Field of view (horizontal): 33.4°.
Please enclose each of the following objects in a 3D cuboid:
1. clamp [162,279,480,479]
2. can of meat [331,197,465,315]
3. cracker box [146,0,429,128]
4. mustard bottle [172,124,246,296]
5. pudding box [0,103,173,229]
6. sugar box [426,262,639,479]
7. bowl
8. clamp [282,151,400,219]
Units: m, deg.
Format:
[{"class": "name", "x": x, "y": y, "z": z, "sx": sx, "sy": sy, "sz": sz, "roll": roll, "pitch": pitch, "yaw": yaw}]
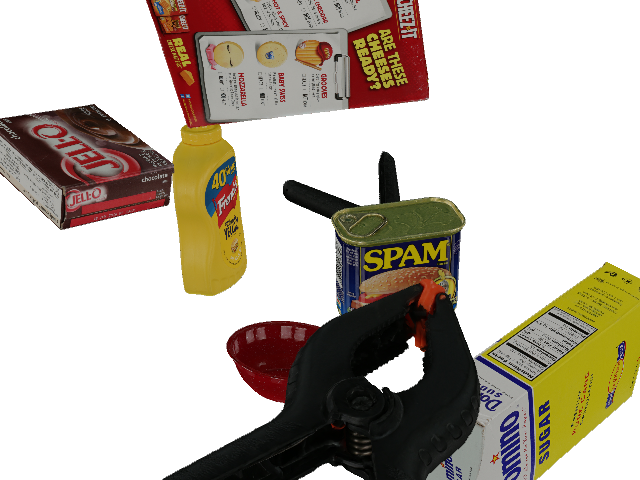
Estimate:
[{"class": "clamp", "x": 0.022, "y": 0.082, "z": 0.416, "sx": 0.120, "sy": 0.039, "sz": 0.171, "roll": 28, "pitch": 50, "yaw": 21}, {"class": "can of meat", "x": 0.061, "y": 0.019, "z": 0.850, "sx": 0.102, "sy": 0.084, "sz": 0.057, "roll": -8, "pitch": 30, "yaw": -11}, {"class": "cracker box", "x": -0.025, "y": -0.187, "z": 0.885, "sx": 0.214, "sy": 0.164, "sz": 0.072, "roll": -7, "pitch": 44, "yaw": 8}, {"class": "mustard bottle", "x": -0.117, "y": -0.046, "z": 1.108, "sx": 0.058, "sy": 0.192, "sz": 0.096, "roll": 6, "pitch": 26, "yaw": 21}, {"class": "pudding box", "x": -0.174, "y": -0.055, "z": 0.765, "sx": 0.089, "sy": 0.039, "sz": 0.114, "roll": -15, "pitch": 37, "yaw": -40}, {"class": "sugar box", "x": 0.130, "y": 0.091, "z": 0.629, "sx": 0.048, "sy": 0.093, "sz": 0.175, "roll": 28, "pitch": 43, "yaw": 33}, {"class": "bowl", "x": -0.041, "y": 0.161, "z": 1.362, "sx": 0.162, "sy": 0.055, "sz": 0.162, "roll": 5, "pitch": 21, "yaw": -2}, {"class": "clamp", "x": 0.063, "y": -0.021, "z": 1.251, "sx": 0.164, "sy": 0.036, "sz": 0.210, "roll": -14, "pitch": 51, "yaw": -28}]
